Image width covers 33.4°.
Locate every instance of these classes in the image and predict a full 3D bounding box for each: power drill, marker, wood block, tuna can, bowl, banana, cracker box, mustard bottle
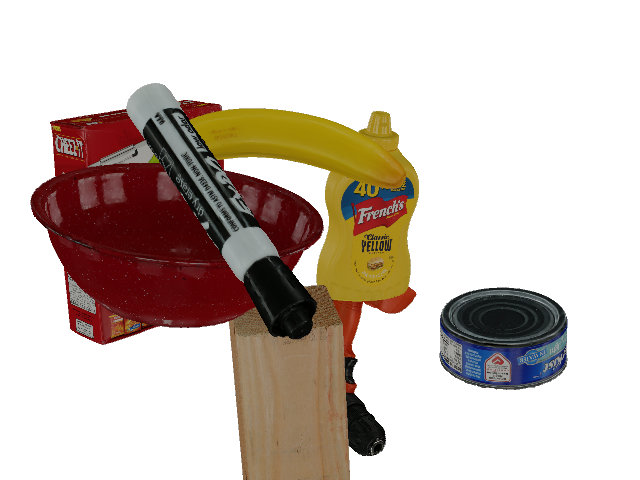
[{"bbox_3d":[0.037,0.125,1.196,0.057,0.188,0.185,13,16,-42],"label":"power drill"},{"bbox_3d":[-0.036,-0.012,0.384,0.020,0.020,0.121,0,44,-45],"label":"marker"},{"bbox_3d":[-0.027,0.153,0.934,0.090,0.206,0.091,-6,21,-8],"label":"wood block"},{"bbox_3d":[0.123,0.064,0.718,0.086,0.034,0.086,-3,23,1],"label":"tuna can"},{"bbox_3d":[-0.081,0.006,0.601,0.162,0.055,0.162,7,20,-3],"label":"bowl"},{"bbox_3d":[-0.036,-0.067,0.797,0.197,0.069,0.037,-1,-22,-1],"label":"banana"},{"bbox_3d":[-0.175,-0.023,1.062,0.163,0.214,0.072,-17,21,-42],"label":"cracker box"},{"bbox_3d":[0.051,-0.036,1.077,0.096,0.192,0.058,-2,21,-19],"label":"mustard bottle"}]
